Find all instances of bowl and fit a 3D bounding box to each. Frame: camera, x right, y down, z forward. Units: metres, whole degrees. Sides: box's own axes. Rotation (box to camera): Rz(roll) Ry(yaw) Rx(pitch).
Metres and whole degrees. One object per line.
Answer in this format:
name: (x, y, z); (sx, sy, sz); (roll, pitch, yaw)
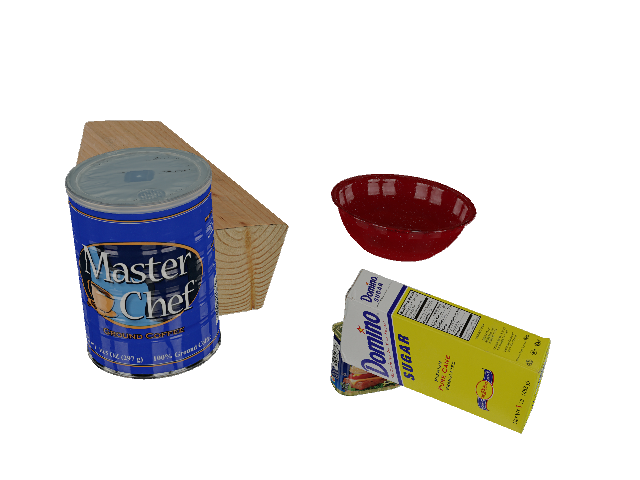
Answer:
bowl: (0.089, -0.021, 1.188); (0.162, 0.055, 0.162); (5, 25, -3)

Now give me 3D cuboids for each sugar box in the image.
sugar box: (0.105, 0.097, 0.929); (0.176, 0.093, 0.048); (18, 48, 15)

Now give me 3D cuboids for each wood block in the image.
wood block: (-0.135, -0.025, 0.974); (0.090, 0.091, 0.206); (-6, 34, -44)

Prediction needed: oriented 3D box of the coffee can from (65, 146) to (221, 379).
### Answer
coffee can: (-0.127, 0.015, 0.783); (0.103, 0.140, 0.103); (-1, 27, 0)

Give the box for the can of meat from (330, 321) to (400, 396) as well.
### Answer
can of meat: (0.064, 0.153, 1.412); (0.102, 0.084, 0.057); (-6, 26, -21)
